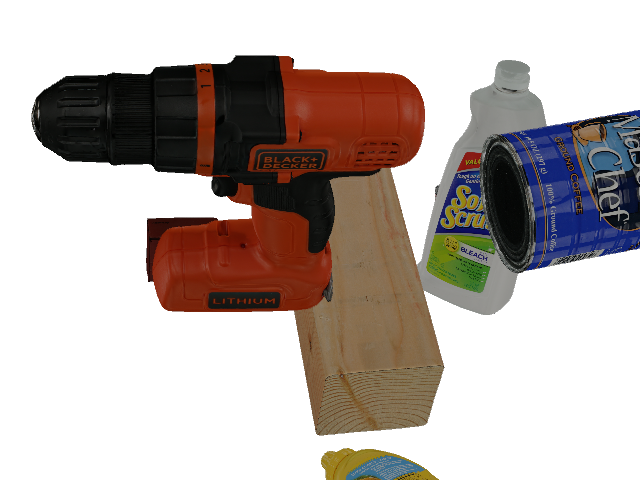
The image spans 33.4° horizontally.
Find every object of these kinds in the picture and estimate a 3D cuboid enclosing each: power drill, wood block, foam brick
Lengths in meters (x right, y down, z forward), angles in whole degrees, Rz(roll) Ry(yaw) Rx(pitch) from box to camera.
[{"bbox_3d":[-0.051,-0.024,0.563,0.184,0.057,0.188,1,-28,-8],"label":"power drill"},{"bbox_3d":[0.026,0.040,0.854,0.090,0.206,0.091,-4,-38,-9],"label":"wood block"},{"bbox_3d":[-0.144,0.009,1.124,0.078,0.051,0.053,-1,24,-11],"label":"foam brick"}]

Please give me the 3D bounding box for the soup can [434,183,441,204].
[{"bbox_3d":[0.166,-0.011,1.268,0.068,0.102,0.068,1,22,-1],"label":"soup can"}]

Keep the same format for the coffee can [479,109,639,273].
[{"bbox_3d":[0.200,-0.039,0.778,0.140,0.103,0.103,-11,2,-8],"label":"coffee can"}]

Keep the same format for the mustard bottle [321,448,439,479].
[{"bbox_3d":[0.067,0.236,0.966,0.096,0.058,0.192,-17,25,-35],"label":"mustard bottle"}]

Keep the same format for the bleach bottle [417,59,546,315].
[{"bbox_3d":[0.154,-0.053,1.012,0.103,0.251,0.068,25,39,26],"label":"bleach bottle"}]
